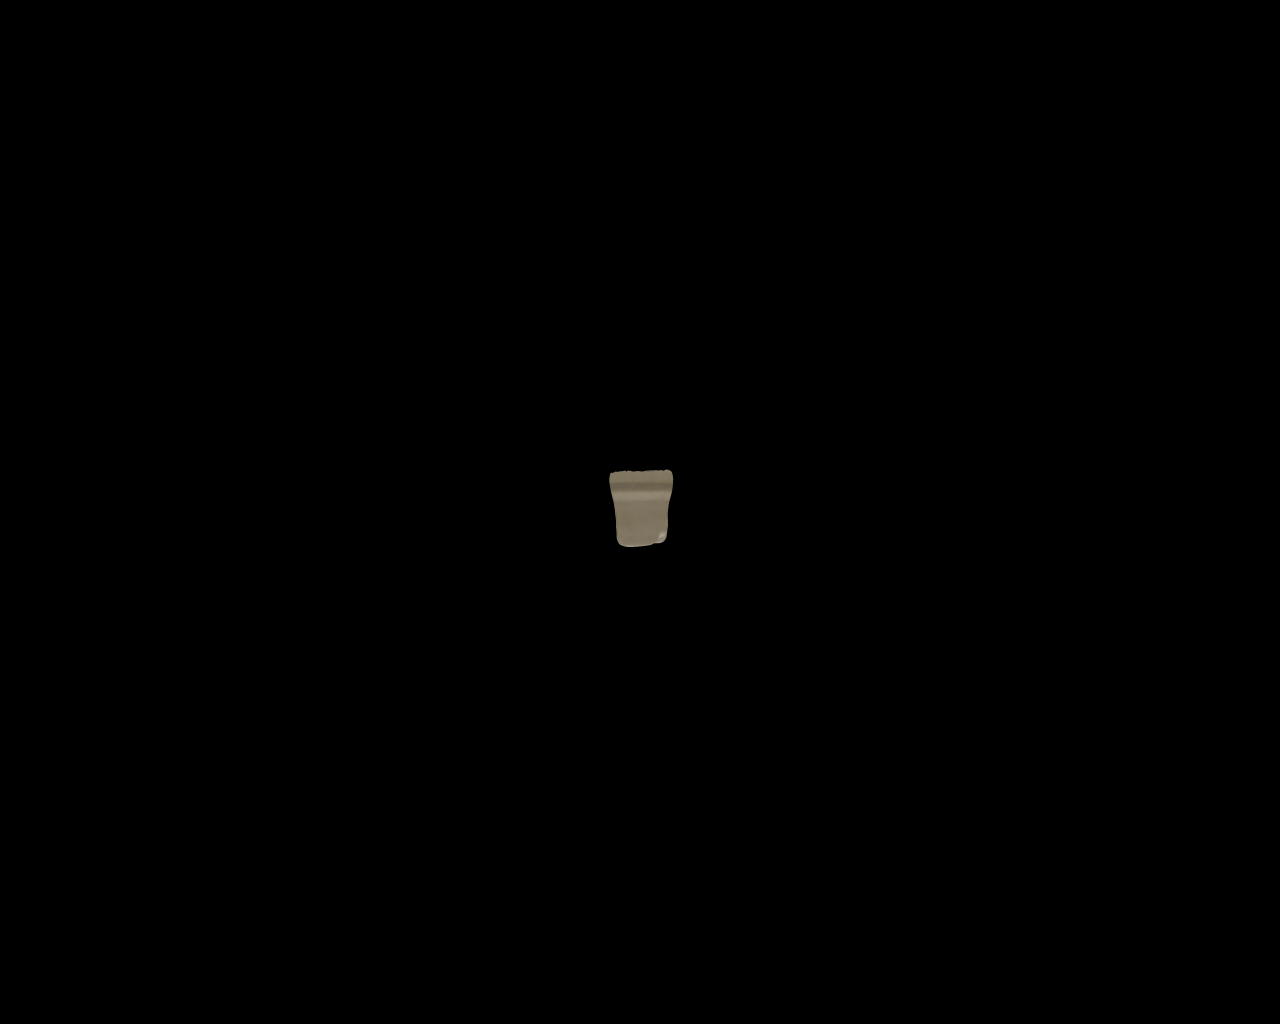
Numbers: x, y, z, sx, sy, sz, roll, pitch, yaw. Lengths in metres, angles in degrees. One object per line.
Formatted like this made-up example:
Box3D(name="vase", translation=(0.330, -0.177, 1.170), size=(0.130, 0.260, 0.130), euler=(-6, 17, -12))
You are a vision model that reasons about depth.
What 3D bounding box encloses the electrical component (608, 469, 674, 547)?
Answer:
Box3D(name="electrical component", translation=(0.001, -0.003, 0.650), size=(0.040, 0.046, 0.040), euler=(0, 0, 0))
